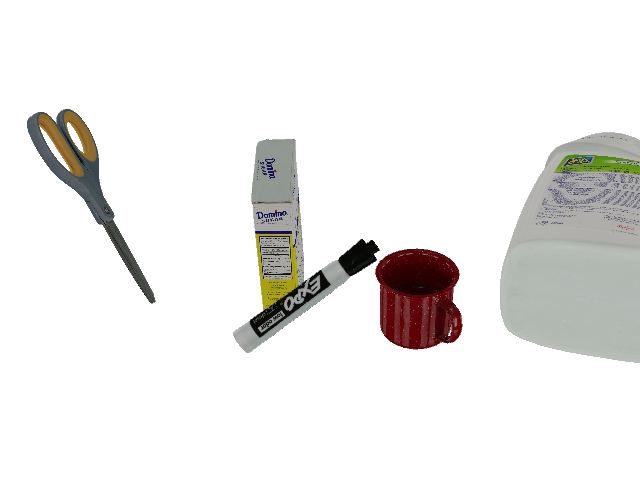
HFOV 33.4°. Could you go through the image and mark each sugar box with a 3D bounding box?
[{"bbox_3d":[-0.043,-0.010,1.101,0.048,0.093,0.176,-2,-44,4],"label":"sugar box"}]

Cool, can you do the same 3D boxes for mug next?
[{"bbox_3d":[0.116,0.073,1.198,0.093,0.081,0.117,-26,41,-31],"label":"mug"}]

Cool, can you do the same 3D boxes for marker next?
[{"bbox_3d":[-0.009,0.039,0.761,0.121,0.020,0.020,-36,-4,6],"label":"marker"}]

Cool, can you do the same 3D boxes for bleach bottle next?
[{"bbox_3d":[0.180,-0.015,0.660,0.103,0.068,0.250,8,25,18],"label":"bleach bottle"}]

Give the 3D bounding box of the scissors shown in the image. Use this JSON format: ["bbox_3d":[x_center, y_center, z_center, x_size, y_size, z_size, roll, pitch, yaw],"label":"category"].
[{"bbox_3d":[-0.203,-0.041,0.996,0.016,0.201,0.096,-24,27,19],"label":"scissors"}]
